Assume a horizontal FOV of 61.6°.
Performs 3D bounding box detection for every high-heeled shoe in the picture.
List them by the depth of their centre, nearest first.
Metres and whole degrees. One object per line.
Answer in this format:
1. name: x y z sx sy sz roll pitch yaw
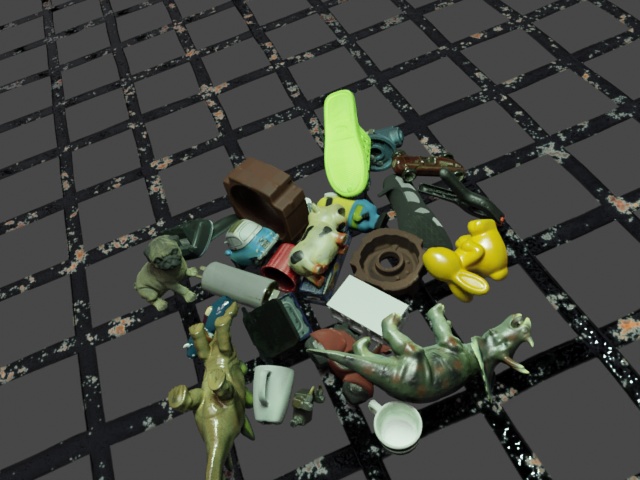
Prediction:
1. high-heeled shoe: 0.242 -0.069 1.305 0.249 0.086 0.145 44 38 16

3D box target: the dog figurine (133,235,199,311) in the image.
1. dog figurine: -0.383 0.063 1.245 0.172 0.190 0.121 -17 52 1

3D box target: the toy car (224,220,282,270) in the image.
1. toy car: -0.170 0.003 1.266 0.109 0.103 0.162 -51 20 -22

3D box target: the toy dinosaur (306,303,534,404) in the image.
1. toy dinosaur: 0.193 0.233 0.994 0.405 0.131 0.192 -14 48 -13

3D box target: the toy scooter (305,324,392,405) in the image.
1. toy scooter: 0.065 0.233 1.093 0.135 0.075 0.184 -36 57 -17

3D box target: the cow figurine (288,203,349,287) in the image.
1. cow figurine: -0.002 -0.004 1.207 0.127 0.085 0.195 25 63 21

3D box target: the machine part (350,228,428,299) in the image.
1. machine part: 0.159 0.054 1.220 0.179 0.056 0.179 -6 51 8

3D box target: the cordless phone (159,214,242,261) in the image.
1. cordless phone: -0.298 -0.024 1.371 0.147 0.088 0.184 -8 20 43

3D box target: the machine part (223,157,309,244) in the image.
1. machine part: -0.124 -0.090 1.298 0.202 0.200 0.087 28 61 29

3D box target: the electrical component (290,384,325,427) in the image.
1. electrical component: -0.024 0.317 1.039 0.045 0.102 0.078 1 79 17

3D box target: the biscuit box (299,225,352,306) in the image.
1. biscuit box: 0.016 0.052 1.249 0.063 0.059 0.203 9 56 20

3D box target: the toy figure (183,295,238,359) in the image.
1. toy figure: -0.243 0.195 1.191 0.064 0.058 0.154 39 87 -1

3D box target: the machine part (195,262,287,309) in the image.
1. machine part: -0.185 0.108 1.240 0.243 0.079 0.079 17 59 22

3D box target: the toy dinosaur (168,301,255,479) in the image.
1. toy dinosaur: -0.185 0.311 1.003 0.105 0.198 0.472 -12 41 14

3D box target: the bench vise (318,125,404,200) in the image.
1. bench vise: 0.105 -0.213 1.397 0.224 0.128 0.241 -2 49 14

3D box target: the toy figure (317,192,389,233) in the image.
1. toy figure: 0.074 -0.062 1.311 0.180 0.082 0.089 22 62 23

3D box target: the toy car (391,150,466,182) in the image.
1. toy car: 0.274 -0.187 1.345 0.202 0.053 0.089 -1 43 -17

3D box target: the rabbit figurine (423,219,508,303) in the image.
1. rabbit figurine: 0.305 0.052 1.152 0.173 0.122 0.162 -7 73 -18

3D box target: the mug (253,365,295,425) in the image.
1. mug: -0.096 0.305 1.058 0.081 0.109 0.107 0 66 8

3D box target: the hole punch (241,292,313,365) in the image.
1. hole punch: -0.089 0.182 1.145 0.116 0.092 0.142 -31 85 25
